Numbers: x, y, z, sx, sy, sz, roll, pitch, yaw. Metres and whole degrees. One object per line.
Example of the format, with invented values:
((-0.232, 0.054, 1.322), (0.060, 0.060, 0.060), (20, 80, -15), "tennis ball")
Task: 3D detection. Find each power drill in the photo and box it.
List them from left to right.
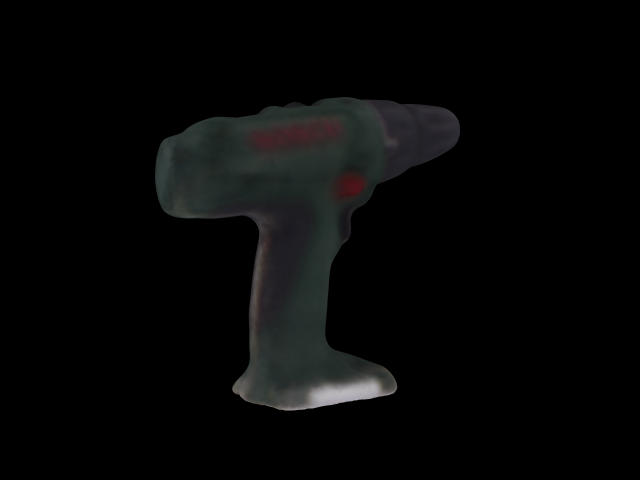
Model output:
((0.004, 0.001, 0.400), (0.230, 0.208, 0.075), (0, 0, -28), "power drill")
